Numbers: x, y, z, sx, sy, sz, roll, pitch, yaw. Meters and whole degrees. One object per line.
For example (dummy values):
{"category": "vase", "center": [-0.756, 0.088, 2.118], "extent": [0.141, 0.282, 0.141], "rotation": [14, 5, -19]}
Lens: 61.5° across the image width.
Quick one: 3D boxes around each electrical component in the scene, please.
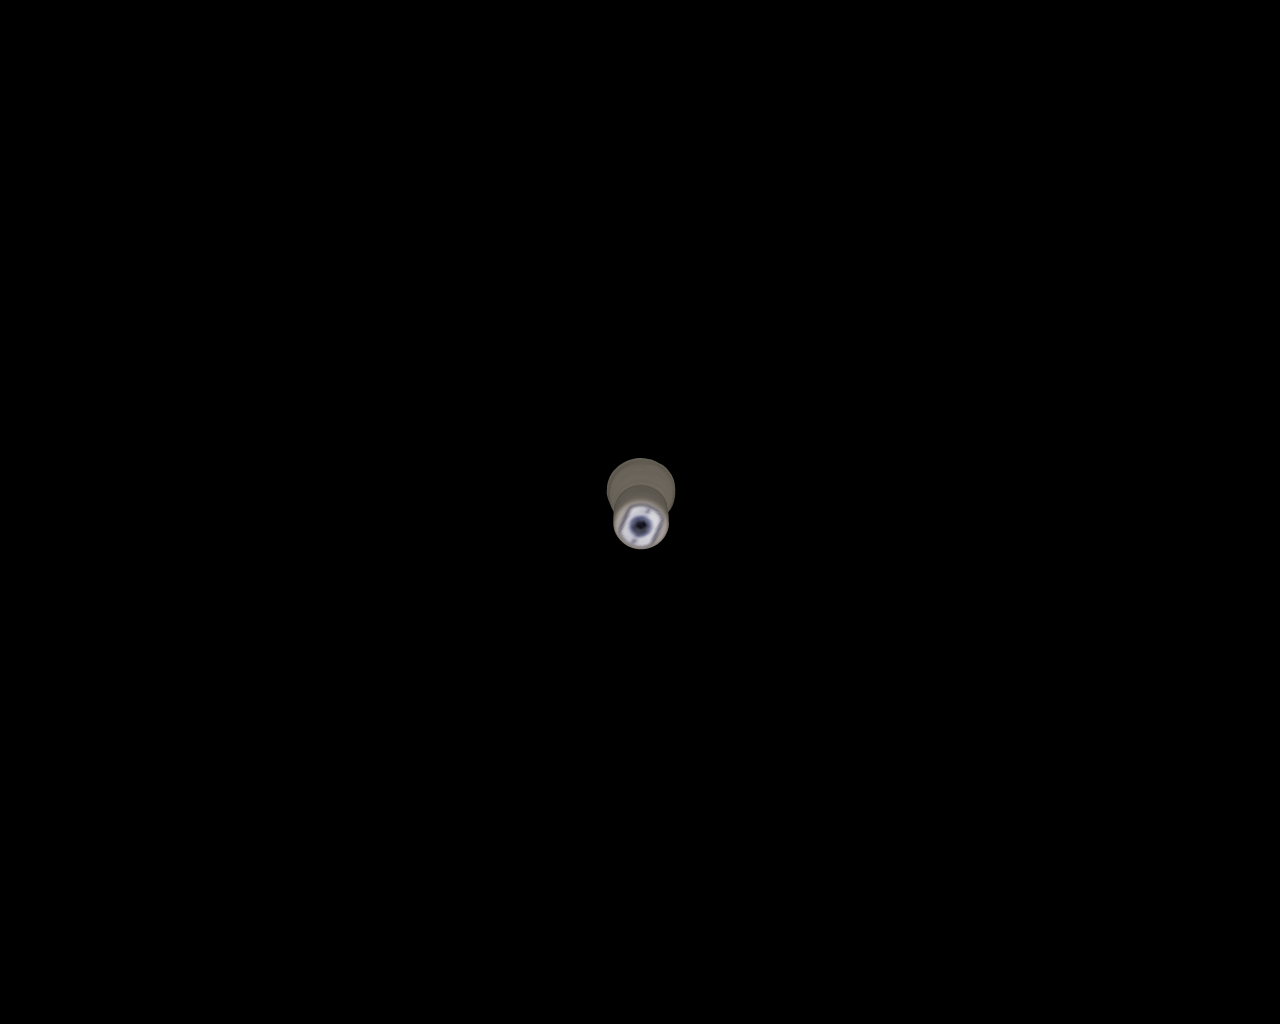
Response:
{"category": "electrical component", "center": [0.001, -0.003, 0.650], "extent": [0.044, 0.044, 0.065], "rotation": [0, 21, 0]}
